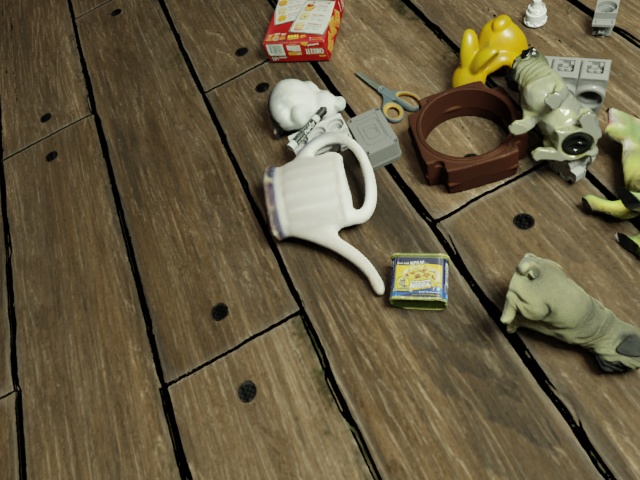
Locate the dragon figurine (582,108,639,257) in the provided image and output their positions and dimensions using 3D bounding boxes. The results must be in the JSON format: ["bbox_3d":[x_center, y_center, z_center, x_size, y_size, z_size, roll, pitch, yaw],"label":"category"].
[{"bbox_3d":[0.597,-0.058,0.820,0.244,0.119,0.416,-30,64,-13],"label":"dragon figurine"}]

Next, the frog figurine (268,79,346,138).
[{"bbox_3d":[-0.029,-0.299,1.136,0.159,0.120,0.140,-3,39,28],"label":"frog figurine"}]

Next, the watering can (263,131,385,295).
[{"bbox_3d":[0.003,-0.050,0.984,0.224,0.102,0.354,-12,67,11],"label":"watering can"}]
